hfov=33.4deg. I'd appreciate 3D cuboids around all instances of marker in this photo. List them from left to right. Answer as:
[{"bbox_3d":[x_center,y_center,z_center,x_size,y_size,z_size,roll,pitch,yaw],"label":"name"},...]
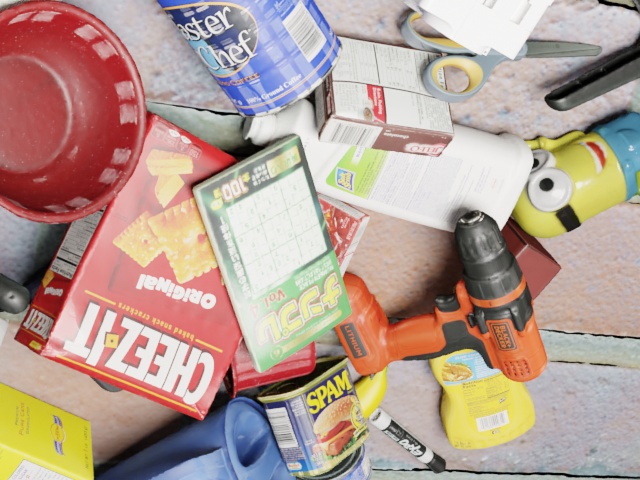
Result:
[{"bbox_3d":[0.097,0.218,1.147,0.020,0.020,0.121,-42,120,11],"label":"marker"}]

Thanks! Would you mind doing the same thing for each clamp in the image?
[{"bbox_3d":[-0.311,0.013,0.875,0.171,0.120,0.039,35,69,-26],"label":"clamp"},{"bbox_3d":[0.304,-0.190,0.953,0.209,0.036,0.165,1,109,-24],"label":"clamp"}]

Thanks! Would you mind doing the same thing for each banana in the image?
[{"bbox_3d":[-0.012,0.175,1.087,0.197,0.037,0.069,-21,93,-6],"label":"banana"}]

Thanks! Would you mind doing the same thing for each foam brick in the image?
[{"bbox_3d":[0.183,0.016,1.020,0.053,0.078,0.051,32,105,-28],"label":"foam brick"}]

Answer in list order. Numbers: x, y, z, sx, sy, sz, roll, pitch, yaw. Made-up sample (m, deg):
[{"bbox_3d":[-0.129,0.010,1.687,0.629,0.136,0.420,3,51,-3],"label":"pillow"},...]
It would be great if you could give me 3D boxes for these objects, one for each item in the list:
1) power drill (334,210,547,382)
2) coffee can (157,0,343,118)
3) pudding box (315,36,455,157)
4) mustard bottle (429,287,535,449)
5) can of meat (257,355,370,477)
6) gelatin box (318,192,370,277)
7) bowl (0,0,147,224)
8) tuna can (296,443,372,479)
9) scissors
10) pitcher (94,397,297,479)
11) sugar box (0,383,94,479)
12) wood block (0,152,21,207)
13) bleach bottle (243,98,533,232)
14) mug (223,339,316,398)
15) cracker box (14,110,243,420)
[{"bbox_3d":[0.102,0.060,0.984,0.188,0.057,0.184,-7,122,29],"label":"power drill"},{"bbox_3d":[-0.061,-0.181,0.830,0.103,0.103,0.140,-34,122,5],"label":"coffee can"},{"bbox_3d":[0.053,-0.122,0.899,0.113,0.090,0.039,7,148,-19],"label":"pudding box"},{"bbox_3d":[0.160,0.124,1.087,0.096,0.058,0.191,-15,122,1],"label":"mustard bottle"},{"bbox_3d":[-0.003,0.168,1.021,0.058,0.101,0.084,-14,97,38],"label":"can of meat"},{"bbox_3d":[-0.006,0.001,0.969,0.073,0.030,0.089,29,112,14],"label":"gelatin box"},{"bbox_3d":[-0.210,-0.094,0.793,0.161,0.055,0.162,-5,97,-45],"label":"bowl"},{"bbox_3d":[0.008,0.230,1.092,0.086,0.086,0.034,-21,121,-3],"label":"tuna can"},{"bbox_3d":[0.163,-0.150,0.924,0.201,0.096,0.016,11,154,-18],"label":"scissors"},{"bbox_3d":[-0.151,0.255,1.017,0.243,0.145,0.149,-28,116,17],"label":"pitcher"},{"bbox_3d":[-0.294,0.174,0.976,0.176,0.093,0.048,33,106,-28],"label":"sugar box"},{"bbox_3d":[-0.319,-0.111,0.809,0.090,0.091,0.206,-32,121,3],"label":"wood block"},{"bbox_3d":[0.056,-0.076,0.945,0.250,0.068,0.103,15,112,-19],"label":"bleach bottle"},{"bbox_3d":[-0.054,0.101,1.007,0.081,0.093,0.117,-11,144,-14],"label":"mug"},{"bbox_3d":[-0.128,0.022,0.891,0.164,0.072,0.213,29,81,-33],"label":"cracker box"}]
